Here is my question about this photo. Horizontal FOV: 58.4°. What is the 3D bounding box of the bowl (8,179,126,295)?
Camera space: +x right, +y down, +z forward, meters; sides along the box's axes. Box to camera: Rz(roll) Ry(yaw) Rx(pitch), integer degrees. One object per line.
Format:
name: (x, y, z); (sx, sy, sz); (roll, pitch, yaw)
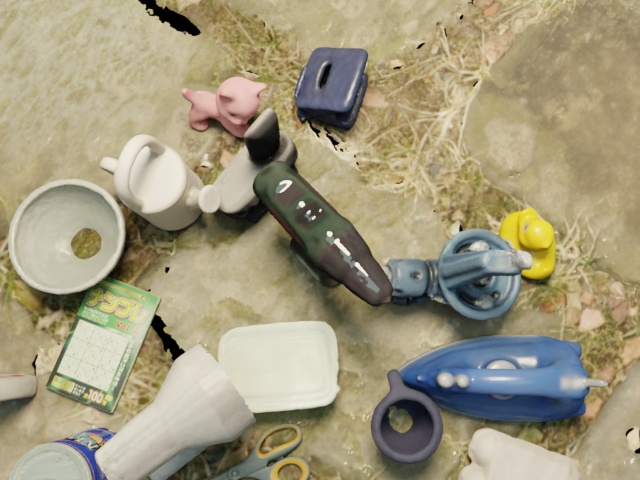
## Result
bowl: (-0.355, -0.001, 0.835); (0.167, 0.167, 0.075); (0, -10, 2)

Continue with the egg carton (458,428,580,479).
egg carton: (0.262, 0.321, 0.761); (0.150, 0.107, 0.069); (18, -9, 5)

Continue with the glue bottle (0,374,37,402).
glue bottle: (-0.451, 0.199, 0.752); (0.078, 0.037, 0.173); (-4, -11, 1)

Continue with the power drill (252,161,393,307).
power drill: (0.007, 0.003, 0.756); (0.075, 0.229, 0.208); (-42, -9, -5)

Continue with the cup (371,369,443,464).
cup: (0.108, 0.231, 0.769); (0.091, 0.118, 0.095); (-15, -10, -1)

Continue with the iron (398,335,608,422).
iron: (0.230, 0.184, 0.750); (0.258, 0.119, 0.141); (-1, -10, 2)

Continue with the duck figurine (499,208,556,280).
duck figurine: (0.303, 0.003, 0.809); (0.077, 0.104, 0.086); (-19, -10, -1)

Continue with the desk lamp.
desk lamp: (-0.176, 0.231, 0.718); (0.203, 0.118, 0.213); (-39, -9, -5)

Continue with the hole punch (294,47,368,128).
hole punch: (0.016, -0.233, 0.857); (0.101, 0.109, 0.091); (17, -9, 5)

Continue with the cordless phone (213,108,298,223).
cordless phone: (-0.100, -0.107, 0.790); (0.094, 0.148, 0.185); (36, -7, 8)

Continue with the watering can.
watering can: (-0.220, -0.081, 0.785); (0.173, 0.101, 0.194); (-2, -10, 2)

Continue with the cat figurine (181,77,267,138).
cat figurine: (-0.140, -0.204, 0.843); (0.127, 0.067, 0.118); (8, -10, 3)

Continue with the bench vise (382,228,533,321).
bench vise: (0.175, 0.054, 0.735); (0.207, 0.121, 0.220); (-19, -10, -2)
